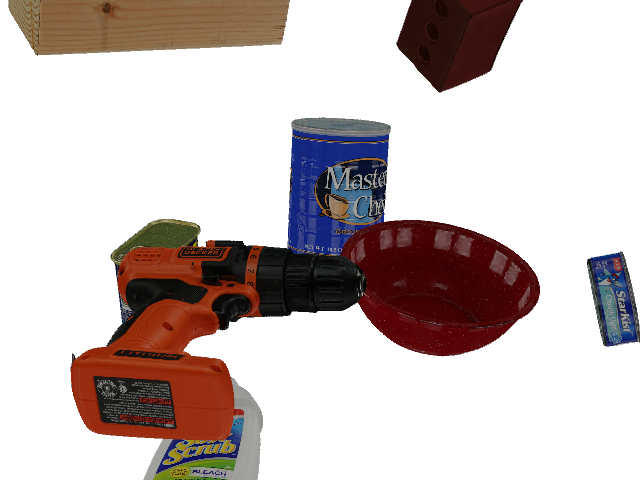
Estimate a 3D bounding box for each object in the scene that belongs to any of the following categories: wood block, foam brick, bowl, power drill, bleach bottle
[{"bbox_3d":[-0.133,-0.210,0.850,0.205,0.091,0.090,-8,39,-28],"label":"wood block"},{"bbox_3d":[0.094,-0.150,0.728,0.051,0.053,0.078,-27,-24,-27],"label":"foam brick"},{"bbox_3d":[0.092,0.045,0.864,0.162,0.055,0.162,6,29,-4],"label":"bowl"},{"bbox_3d":[-0.071,0.060,0.721,0.184,0.057,0.187,-1,24,13],"label":"power drill"},{"bbox_3d":[-0.105,0.194,0.934,0.102,0.068,0.251,-1,23,1],"label":"bleach bottle"}]

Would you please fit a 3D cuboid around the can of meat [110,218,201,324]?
[{"bbox_3d":[-0.156,0.038,1.043,0.057,0.084,0.102,9,27,19],"label":"can of meat"}]

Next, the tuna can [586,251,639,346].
[{"bbox_3d":[0.273,0.055,0.994,0.034,0.086,0.086,-11,-2,12],"label":"tuna can"}]

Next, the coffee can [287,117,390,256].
[{"bbox_3d":[0.018,-0.053,1.115,0.103,0.140,0.103,3,13,-1],"label":"coffee can"}]
